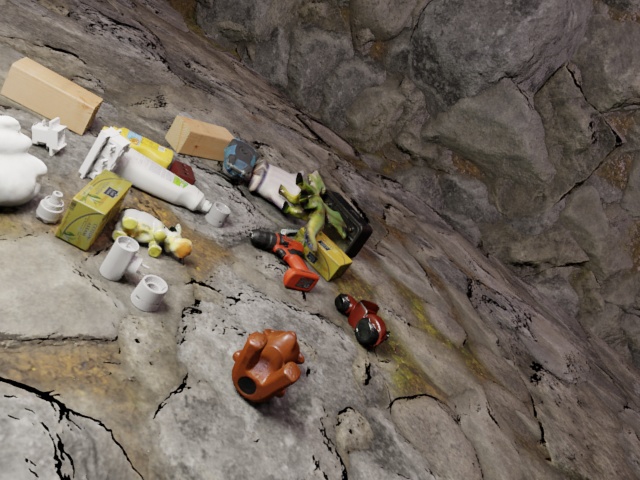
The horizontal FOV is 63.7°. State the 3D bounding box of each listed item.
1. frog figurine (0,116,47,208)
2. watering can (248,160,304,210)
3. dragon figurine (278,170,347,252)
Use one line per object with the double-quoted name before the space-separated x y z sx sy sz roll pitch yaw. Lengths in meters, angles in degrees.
"frog figurine" -0.570 -0.142 0.943 0.137 0.157 0.125 10 34 -50
"watering can" -0.134 -0.196 1.764 0.223 0.102 0.355 29 25 -19
"dragon figurine" 0.005 -0.080 1.590 0.241 0.120 0.420 24 35 -38
